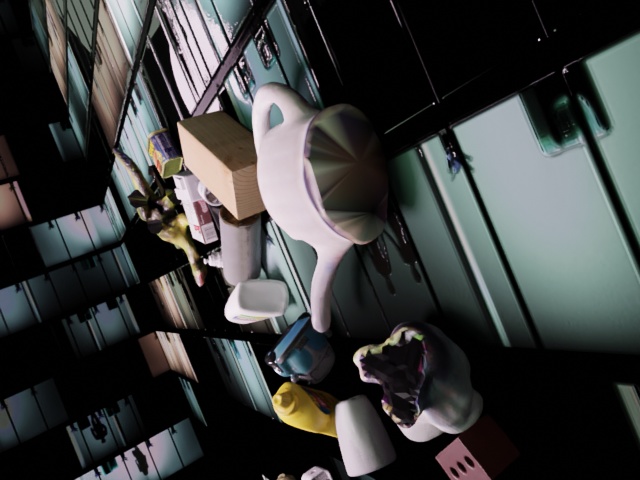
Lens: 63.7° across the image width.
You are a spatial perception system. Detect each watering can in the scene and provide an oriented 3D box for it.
[{"bbox_3d":[0.002,-0.032,0.640,0.224,0.105,0.345,0,110,61],"label":"watering can"}]

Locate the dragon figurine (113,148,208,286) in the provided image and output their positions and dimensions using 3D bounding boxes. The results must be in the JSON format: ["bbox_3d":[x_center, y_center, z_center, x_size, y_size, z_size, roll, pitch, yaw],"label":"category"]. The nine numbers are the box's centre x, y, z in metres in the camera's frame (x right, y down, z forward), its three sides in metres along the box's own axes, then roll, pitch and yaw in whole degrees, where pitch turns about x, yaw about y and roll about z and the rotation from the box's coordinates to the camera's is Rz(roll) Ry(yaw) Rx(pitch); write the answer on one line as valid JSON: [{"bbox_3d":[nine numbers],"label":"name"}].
[{"bbox_3d":[-0.423,-0.052,1.397,0.414,0.123,0.238,52,158,16],"label":"dragon figurine"}]

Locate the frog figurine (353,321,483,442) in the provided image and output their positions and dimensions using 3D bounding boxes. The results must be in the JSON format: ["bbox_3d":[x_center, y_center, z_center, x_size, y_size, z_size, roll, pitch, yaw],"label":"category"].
[{"bbox_3d":[0.128,0.172,0.600,0.138,0.124,0.157,17,161,47],"label":"frog figurine"}]
